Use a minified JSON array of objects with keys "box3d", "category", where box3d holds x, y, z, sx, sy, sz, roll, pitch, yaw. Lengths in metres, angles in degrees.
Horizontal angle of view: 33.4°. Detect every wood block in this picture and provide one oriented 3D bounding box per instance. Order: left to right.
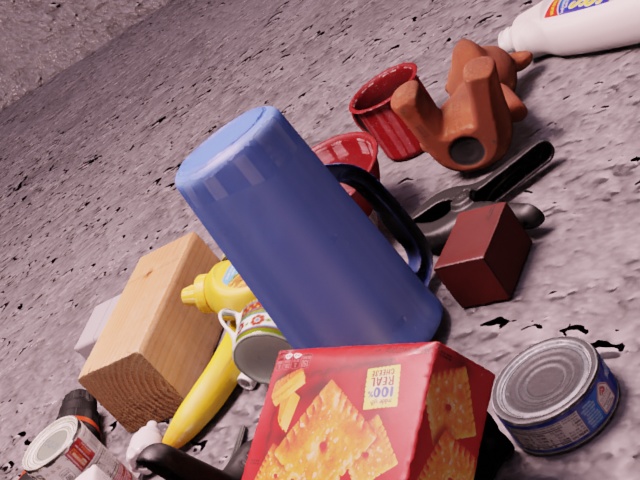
[{"box3d":[-0.171,0.097,1.165,0.091,0.090,0.206,-25,27,28],"category":"wood block"}]

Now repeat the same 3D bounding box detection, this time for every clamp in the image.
[{"box3d":[-0.063,0.213,0.785,0.036,0.164,0.209,2,3,29],"category":"clamp"},{"box3d":[0.147,-0.026,1.015,0.172,0.039,0.120,-30,20,26],"category":"clamp"}]

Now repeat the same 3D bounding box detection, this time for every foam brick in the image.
[{"box3d":[0.144,0.013,0.933,0.053,0.051,0.078,-14,32,40],"category":"foam brick"}]

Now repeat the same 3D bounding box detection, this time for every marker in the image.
[{"box3d":[-0.046,0.100,1.076,0.020,0.020,0.121,-11,35,45],"category":"marker"}]

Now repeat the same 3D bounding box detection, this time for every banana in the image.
[{"box3d":[-0.098,0.130,1.079,0.070,0.037,0.197,-45,13,41],"category":"banana"}]

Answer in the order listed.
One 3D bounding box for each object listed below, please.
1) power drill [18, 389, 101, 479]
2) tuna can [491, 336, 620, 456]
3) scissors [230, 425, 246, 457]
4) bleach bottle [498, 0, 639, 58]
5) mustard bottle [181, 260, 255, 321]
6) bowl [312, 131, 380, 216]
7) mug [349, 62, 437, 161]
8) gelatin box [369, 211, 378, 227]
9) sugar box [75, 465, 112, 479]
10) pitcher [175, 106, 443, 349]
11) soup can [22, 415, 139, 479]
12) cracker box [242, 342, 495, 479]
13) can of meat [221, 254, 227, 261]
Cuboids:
[{"box3d":[-0.312,0.250,1.123,0.188,0.057,0.184,-34,25,8],"category":"power drill"},{"box3d":[0.165,0.109,0.756,0.086,0.033,0.086,-30,25,16],"category":"tuna can"},{"box3d":[-0.077,0.203,0.892,0.201,0.016,0.096,-71,6,-50],"category":"scissors"},{"box3d":[0.295,-0.242,1.169,0.251,0.068,0.102,-9,37,51],"category":"bleach bottle"},{"box3d":[-0.052,0.044,1.077,0.192,0.058,0.096,-9,22,20],"category":"mustard bottle"},{"box3d":[0.007,-0.042,1.138,0.162,0.055,0.162,-30,29,18],"category":"bowl"},{"box3d":[0.086,-0.146,1.256,0.117,0.081,0.093,-8,37,47],"category":"mug"},{"box3d":[0.028,-0.027,1.186,0.073,0.030,0.089,-29,28,20],"category":"gelatin box"},{"box3d":[-0.214,0.272,0.880,0.093,0.048,0.176,-38,18,11],"category":"sugar box"},{"box3d":[-0.006,0.001,0.926,0.145,0.242,0.149,-33,18,14],"category":"pitcher"},{"box3d":[-0.218,0.221,0.993,0.069,0.102,0.068,-30,26,16],"category":"soup can"},{"box3d":[0.015,0.178,0.711,0.164,0.072,0.213,-8,58,48],"category":"cracker box"},{"box3d":[-0.059,0.000,1.227,0.102,0.057,0.084,-22,31,32],"category":"can of meat"}]
